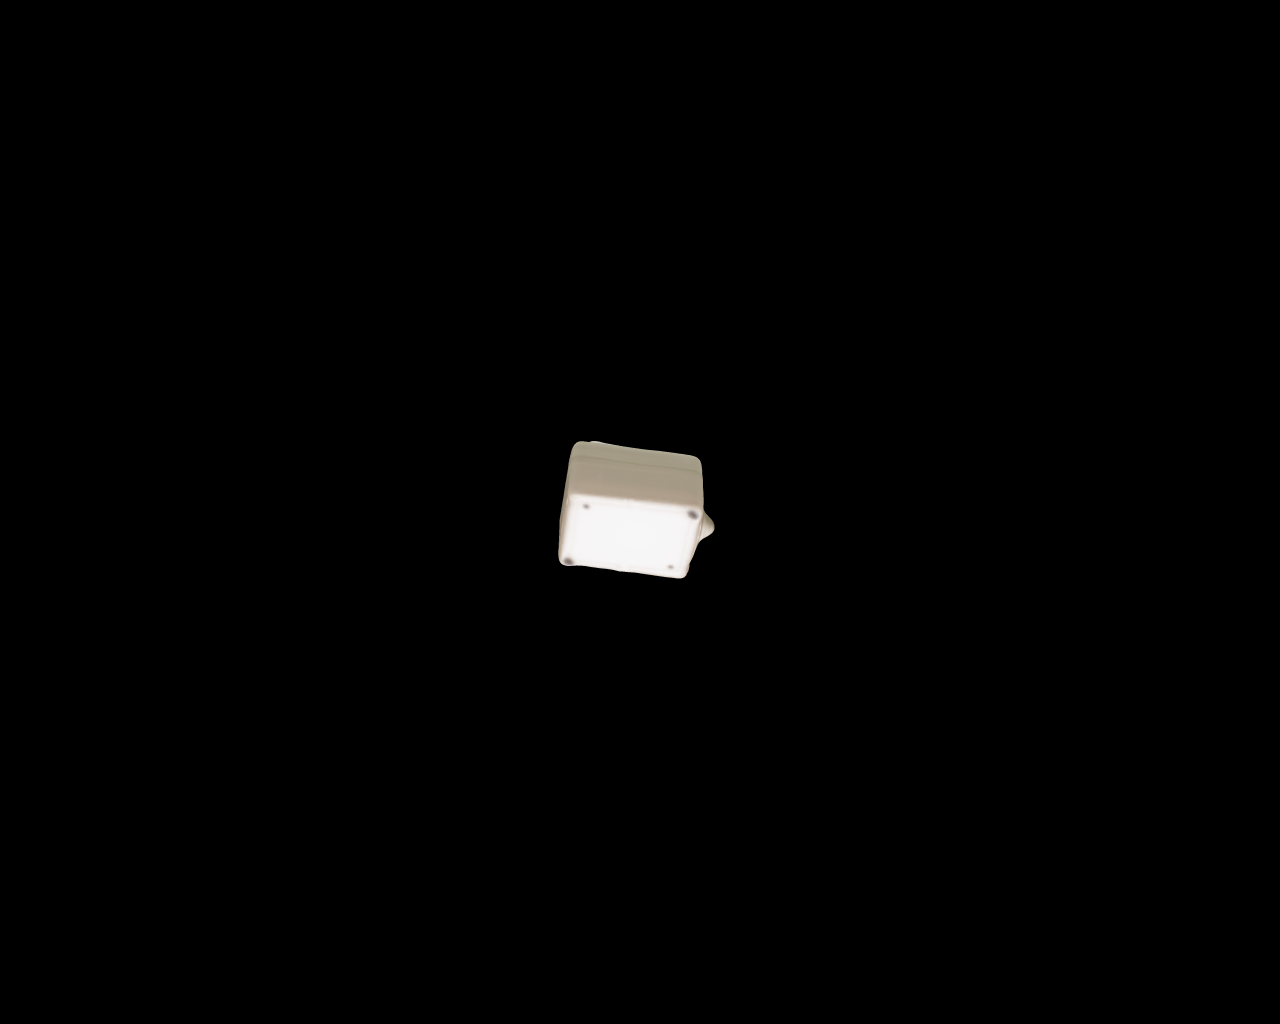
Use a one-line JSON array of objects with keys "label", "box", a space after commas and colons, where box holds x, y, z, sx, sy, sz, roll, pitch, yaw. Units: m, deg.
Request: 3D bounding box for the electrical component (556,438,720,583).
[{"label": "electrical component", "box": [0.001, -0.003, 0.650, 0.096, 0.061, 0.061, 7, 40, -6]}]
